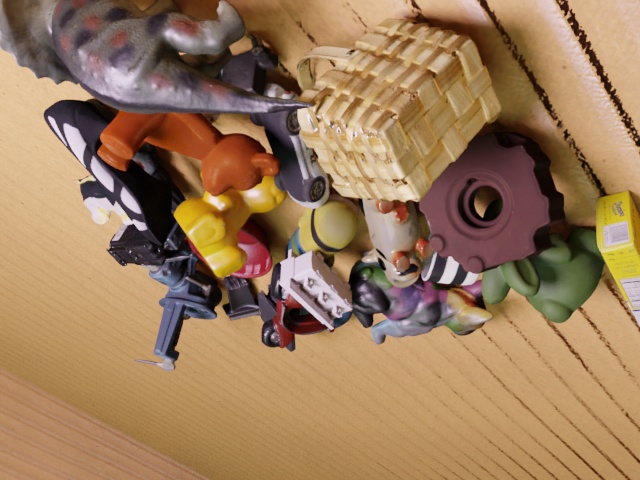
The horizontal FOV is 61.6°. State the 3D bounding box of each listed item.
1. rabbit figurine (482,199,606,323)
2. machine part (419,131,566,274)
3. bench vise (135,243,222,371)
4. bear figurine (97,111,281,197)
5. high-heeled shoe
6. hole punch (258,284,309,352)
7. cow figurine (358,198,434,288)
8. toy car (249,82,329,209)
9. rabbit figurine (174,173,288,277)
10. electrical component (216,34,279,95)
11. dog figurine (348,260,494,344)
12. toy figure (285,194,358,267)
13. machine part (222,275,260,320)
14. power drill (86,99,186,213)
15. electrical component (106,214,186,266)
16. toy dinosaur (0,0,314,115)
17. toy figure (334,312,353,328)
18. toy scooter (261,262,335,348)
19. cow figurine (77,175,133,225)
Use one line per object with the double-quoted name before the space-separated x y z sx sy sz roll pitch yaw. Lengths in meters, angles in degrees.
"rabbit figurine" 0.282 0.026 0.744 0.170 0.159 0.121 42 151 -4
"machine part" 0.206 -0.046 0.666 0.180 0.056 0.179 8 102 41
"bench vise" -0.282 0.133 1.062 0.129 0.240 0.223 5 157 16
"bear figurine" -0.161 -0.107 0.683 0.195 0.132 0.120 39 162 -20
"high-heeled shoe" -0.308 -0.088 0.789 0.145 0.086 0.248 12 134 10
"hole punch" -0.064 0.147 1.106 0.116 0.092 0.142 40 154 26
"cow figurine" 0.106 -0.008 0.802 0.127 0.085 0.194 44 158 56
"toy car" -0.038 -0.127 0.743 0.074 0.056 0.201 24 146 37
"rabbit figurine" -0.131 -0.049 0.836 0.163 0.173 0.121 48 172 51
"electrical component" -0.103 -0.211 0.674 0.102 0.078 0.045 -1 160 30
"dog figurine" 0.177 0.096 0.902 0.219 0.108 0.191 -12 130 30
"toy figure" 0.002 -0.001 0.867 0.082 0.089 0.180 4 148 -30
"machine part" -0.170 0.124 1.136 0.084 0.039 0.138 -5 137 -4
"power drill" -0.257 -0.145 0.827 0.232 0.086 0.207 42 146 -23
"electrical component" -0.306 -0.011 0.979 0.134 0.115 0.058 -2 140 30
"toy dinosaur" -0.207 -0.203 0.575 0.405 0.192 0.131 40 166 29
"toy figure" 0.047 0.119 1.027 0.058 0.064 0.154 54 140 17
"toy scooter" -0.030 0.121 0.983 0.135 0.075 0.183 7 114 -12
"cow figurine" -0.347 -0.081 0.954 0.168 0.068 0.098 1 133 23
